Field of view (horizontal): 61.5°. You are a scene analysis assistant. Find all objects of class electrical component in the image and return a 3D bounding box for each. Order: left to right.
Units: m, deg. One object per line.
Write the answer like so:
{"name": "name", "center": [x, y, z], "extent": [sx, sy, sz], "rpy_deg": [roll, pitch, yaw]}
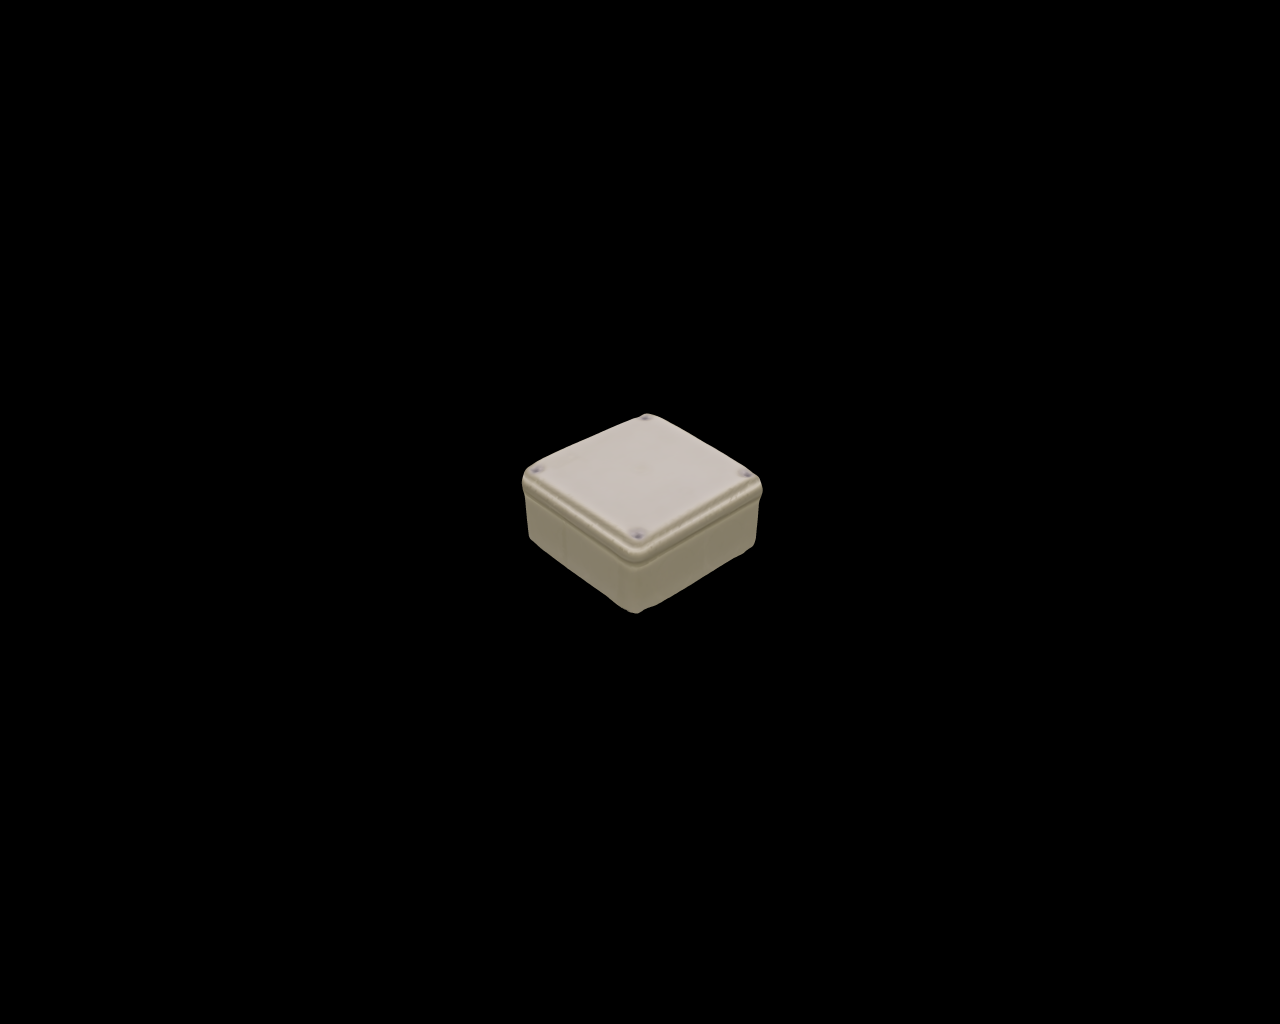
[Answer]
{"name": "electrical component", "center": [0.001, -0.003, 0.650], "extent": [0.109, 0.056, 0.109], "rpy_deg": [-27, 44, -33]}
